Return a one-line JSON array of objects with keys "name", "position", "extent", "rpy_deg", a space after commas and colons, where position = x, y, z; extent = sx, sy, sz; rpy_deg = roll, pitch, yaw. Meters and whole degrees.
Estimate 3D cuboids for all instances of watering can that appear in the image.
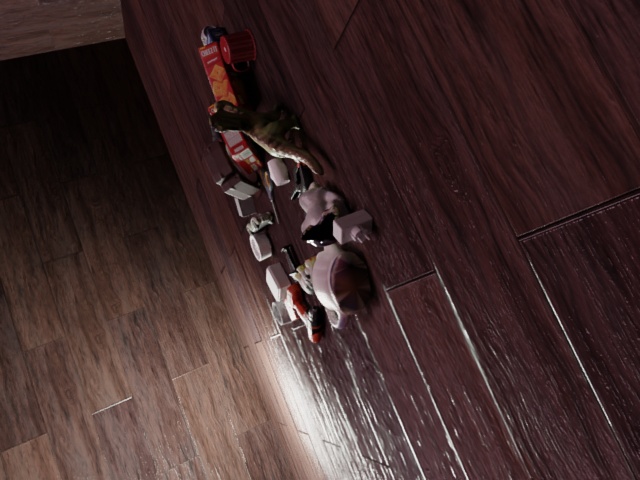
[{"name": "watering can", "position": [0.035, 0.064, 1.341], "extent": [0.223, 0.104, 0.348], "rpy_deg": [171, 89, -68]}]

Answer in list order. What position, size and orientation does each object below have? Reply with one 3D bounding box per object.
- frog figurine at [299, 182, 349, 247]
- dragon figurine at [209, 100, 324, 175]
[{"name": "frog figurine", "position": [0.004, -0.065, 1.287], "extent": [0.135, 0.122, 0.163], "rpy_deg": [-59, 25, 22]}, {"name": "dragon figurine", "position": [-0.168, -0.276, 1.335], "extent": [0.418, 0.243, 0.120], "rpy_deg": [51, 134, 48]}]
